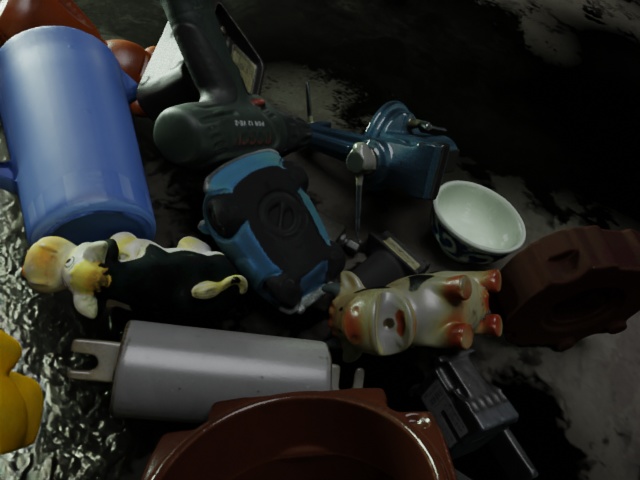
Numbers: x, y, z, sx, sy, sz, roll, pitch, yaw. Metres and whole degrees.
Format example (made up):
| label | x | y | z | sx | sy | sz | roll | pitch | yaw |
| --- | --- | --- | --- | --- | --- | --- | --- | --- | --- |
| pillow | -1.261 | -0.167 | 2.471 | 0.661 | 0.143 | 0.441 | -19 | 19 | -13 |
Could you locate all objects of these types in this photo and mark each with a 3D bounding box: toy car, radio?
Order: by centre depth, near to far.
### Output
| label | x | y | z | sx | sy | sz | roll | pitch | yaw |
| --- | --- | --- | --- | --- | --- | --- | --- | --- | --- |
| toy car | -0.053 | -0.003 | 0.545 | 0.109 | 0.103 | 0.161 | -34 | 94 | -31 |
| radio | -0.141 | -0.202 | 0.676 | 0.073 | 0.131 | 0.230 | -20 | 42 | 20 |

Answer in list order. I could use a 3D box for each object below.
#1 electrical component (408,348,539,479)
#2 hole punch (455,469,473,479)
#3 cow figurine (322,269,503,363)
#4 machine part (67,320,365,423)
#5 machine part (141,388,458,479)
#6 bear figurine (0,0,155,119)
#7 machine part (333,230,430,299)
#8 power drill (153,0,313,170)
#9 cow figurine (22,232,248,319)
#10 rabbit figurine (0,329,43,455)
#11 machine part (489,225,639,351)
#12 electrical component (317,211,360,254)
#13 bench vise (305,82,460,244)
| label | x | y | z | sx | sy | sz | roll | pitch | yaw |
| --- | --- | --- | --- | --- | --- | --- | --- | --- | --- |
| electrical component | 0.138 | 0.167 | 0.486 | 0.048 | 0.074 | 0.119 | -7 | 55 | -28 |
| hole punch | 0.075 | 0.234 | 0.402 | 0.142 | 0.092 | 0.116 | -28 | 34 | -36 |
| cow figurine | 0.087 | 0.067 | 0.516 | 0.195 | 0.127 | 0.085 | -2 | 86 | -53 |
| machine part | -0.079 | 0.114 | 0.447 | 0.243 | 0.079 | 0.079 | 10 | 46 | -15 |
| machine part | -0.013 | 0.182 | 0.327 | 0.201 | 0.087 | 0.201 | -6 | 20 | 2 |
| bear figurine | -0.300 | -0.227 | 0.663 | 0.195 | 0.132 | 0.120 | 23 | 69 | -47 |
| machine part | 0.065 | 0.039 | 0.603 | 0.084 | 0.039 | 0.139 | 45 | 46 | 10 |
| power drill | -0.095 | -0.176 | 0.565 | 0.086 | 0.207 | 0.232 | 0 | 20 | 30 |
| cow figurine | -0.149 | 0.034 | 0.449 | 0.167 | 0.068 | 0.098 | 5 | 8 | -41 |
| rabbit figurine | -0.261 | 0.063 | 0.345 | 0.122 | 0.162 | 0.173 | -5 | 71 | -17 |
| machine part | 0.271 | 0.056 | 0.576 | 0.179 | 0.179 | 0.056 | 5 | 49 | -17 |
| electrical component | -0.001 | -0.002 | 0.624 | 0.094 | 0.021 | 0.063 | 28 | 45 | 7 |
| bench vise | 0.059 | -0.114 | 0.682 | 0.241 | 0.128 | 0.223 | 23 | 35 | 32 |
